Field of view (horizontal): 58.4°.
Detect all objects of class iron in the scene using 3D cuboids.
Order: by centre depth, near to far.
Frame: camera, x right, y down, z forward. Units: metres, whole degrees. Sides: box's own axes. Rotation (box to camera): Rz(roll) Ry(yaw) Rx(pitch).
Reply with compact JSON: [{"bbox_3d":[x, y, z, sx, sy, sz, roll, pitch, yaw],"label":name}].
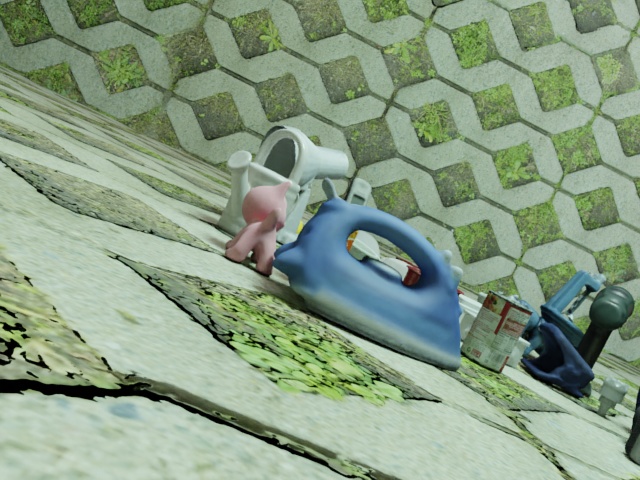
[{"bbox_3d":[0.078,0.040,0.669,0.258,0.141,0.118,25,4,-7],"label":"iron"}]

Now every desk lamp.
[{"bbox_3d":[-0.041,-0.096,1.113,0.204,0.213,0.117,21,6,-45],"label":"desk lamp"}]

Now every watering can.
[{"bbox_3d":[-0.085,-0.092,0.935,0.100,0.194,0.173,26,5,11],"label":"watering can"}]

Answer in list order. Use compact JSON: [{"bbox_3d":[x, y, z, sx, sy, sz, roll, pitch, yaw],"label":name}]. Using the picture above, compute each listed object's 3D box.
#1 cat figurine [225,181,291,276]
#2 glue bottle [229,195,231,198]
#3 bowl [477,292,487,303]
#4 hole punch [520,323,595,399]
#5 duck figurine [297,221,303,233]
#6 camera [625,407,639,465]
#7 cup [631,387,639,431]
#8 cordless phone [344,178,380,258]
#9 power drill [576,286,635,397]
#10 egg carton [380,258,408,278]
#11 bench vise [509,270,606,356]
[{"bbox_3d":[-0.073,-0.027,0.752,0.067,0.118,0.127,24,5,-16],"label":"cat figurine"},{"bbox_3d":[-0.134,-0.127,1.202,0.077,0.173,0.037,29,5,34],"label":"glue bottle"},{"bbox_3d":[0.428,0.189,1.317,0.167,0.075,0.167,26,4,-2],"label":"bowl"},{"bbox_3d":[0.410,0.201,0.973,0.101,0.091,0.109,26,4,2],"label":"hole punch"},{"bbox_3d":[-0.074,-0.056,1.286,0.105,0.086,0.077,22,6,-42],"label":"duck figurine"},{"bbox_3d":[0.447,0.238,0.689,0.143,0.101,0.137,27,5,14],"label":"camera"},{"bbox_3d":[0.509,0.259,0.828,0.092,0.095,0.117,23,5,-32],"label":"cup"},{"bbox_3d":[0.088,-0.030,1.247,0.148,0.185,0.093,23,5,-34],"label":"cordless phone"},{"bbox_3d":[0.513,0.178,1.063,0.075,0.208,0.230,28,5,26],"label":"power drill"},{"bbox_3d":[0.170,0.088,1.085,0.150,0.069,0.107,28,5,26],"label":"egg carton"},{"bbox_3d":[0.480,0.147,1.155,0.208,0.220,0.121,23,5,-29],"label":"bench vise"}]
